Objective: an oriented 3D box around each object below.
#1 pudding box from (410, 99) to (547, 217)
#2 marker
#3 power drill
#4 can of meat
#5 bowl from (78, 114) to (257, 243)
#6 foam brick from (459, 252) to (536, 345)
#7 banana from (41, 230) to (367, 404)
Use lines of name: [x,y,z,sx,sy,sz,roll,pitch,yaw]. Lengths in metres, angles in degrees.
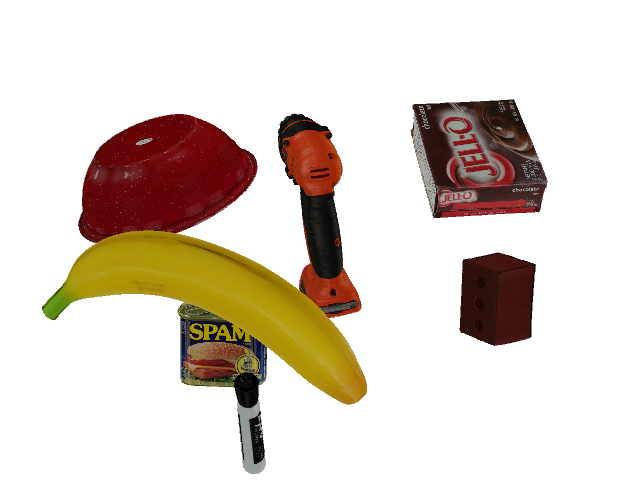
pudding box: [0.127,-0.069,0.881,0.090,0.039,0.113,-3,42,-6]
marker: [-0.055,0.143,0.834,0.020,0.020,0.121,0,-43,0]
power drill: [-0.006,-0.028,1.080,0.057,0.187,0.184,-11,20,-3]
can of meat: [-0.108,0.117,1.198,0.102,0.084,0.057,2,13,2]
bowl: [-0.137,-0.061,0.897,0.162,0.055,0.162,-15,28,8]
foam brick: [0.173,0.057,1.047,0.051,0.078,0.053,-11,19,-34]
banana: [-0.062,0.036,0.617,0.198,0.070,0.037,16,24,8]
